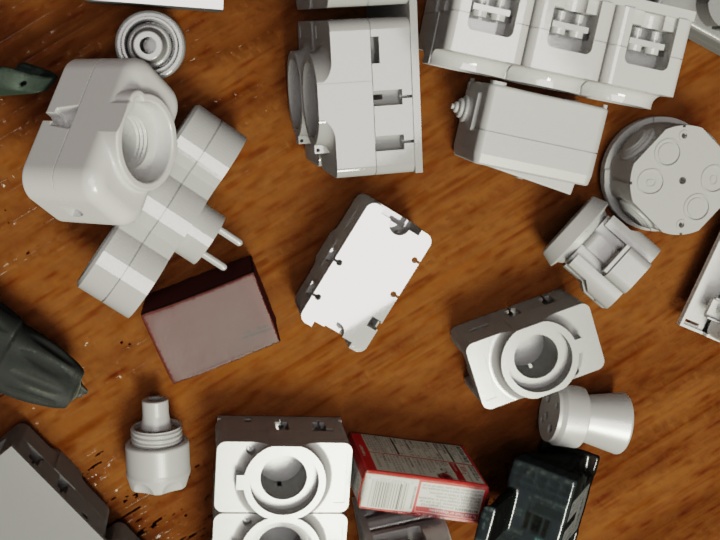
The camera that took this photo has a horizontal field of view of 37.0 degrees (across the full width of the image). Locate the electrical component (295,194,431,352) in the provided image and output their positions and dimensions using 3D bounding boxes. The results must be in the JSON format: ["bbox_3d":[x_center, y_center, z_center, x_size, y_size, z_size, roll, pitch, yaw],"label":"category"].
[{"bbox_3d":[0.000,0.000,0.717,0.050,0.055,0.089,31,95,-13],"label":"electrical component"}]

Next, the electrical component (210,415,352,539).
[{"bbox_3d":[-0.057,0.182,0.742,0.089,0.061,0.150,2,101,-9],"label":"electrical component"}]

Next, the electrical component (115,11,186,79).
[{"bbox_3d":[-0.130,-0.139,0.665,0.043,0.062,0.043,-2,102,-8],"label":"electrical component"}]

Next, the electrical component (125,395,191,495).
[{"bbox_3d":[-0.137,0.117,0.726,0.043,0.043,0.062,-2,101,-8],"label":"electrical component"}]

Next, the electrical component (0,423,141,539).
[{"bbox_3d":[-0.206,0.207,0.725,0.105,0.060,0.186,-39,104,1],"label":"electrical component"}]

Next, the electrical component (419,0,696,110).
[{"bbox_3d":[0.120,-0.148,0.687,0.150,0.089,0.061,10,100,-10],"label":"electrical component"}]

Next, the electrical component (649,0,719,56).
[{"bbox_3d":[0.238,-0.176,0.707,0.083,0.075,0.047,24,97,-13],"label":"electrical component"}]

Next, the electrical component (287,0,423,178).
[{"bbox_3d":[-0.009,-0.156,0.653,0.060,0.105,0.186,-6,104,-12],"label":"electrical component"}]

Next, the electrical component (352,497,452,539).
[{"bbox_3d":[0.046,0.258,0.751,0.060,0.105,0.186,-11,103,-6],"label":"electrical component"}]

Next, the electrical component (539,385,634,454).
[{"bbox_3d":[0.161,0.106,0.769,0.055,0.045,0.045,9,100,-10],"label":"electrical component"}]

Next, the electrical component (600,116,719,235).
[{"bbox_3d":[0.211,-0.064,0.739,0.080,0.051,0.080,-2,101,-9],"label":"electrical component"}]

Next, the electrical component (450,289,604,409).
[{"bbox_3d":[0.116,0.055,0.746,0.089,0.055,0.050,-19,104,-4],"label":"electrical component"}]

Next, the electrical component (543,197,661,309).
[{"bbox_3d":[0.163,-0.013,0.733,0.057,0.078,0.058,42,93,5],"label":"electrical component"}]

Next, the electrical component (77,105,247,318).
[{"bbox_3d":[-0.111,-0.029,0.684,0.074,0.052,0.138,34,79,-14],"label":"electrical component"}]

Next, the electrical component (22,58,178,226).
[{"bbox_3d":[-0.149,-0.076,0.638,0.059,0.053,0.095,5,67,26],"label":"electrical component"}]

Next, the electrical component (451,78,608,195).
[{"bbox_3d":[0.104,-0.089,0.711,0.096,0.061,0.061,10,100,-11],"label":"electrical component"}]

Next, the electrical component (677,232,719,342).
[{"bbox_3d":[0.289,0.000,0.758,0.079,0.063,0.121,22,97,-12],"label":"electrical component"}]
